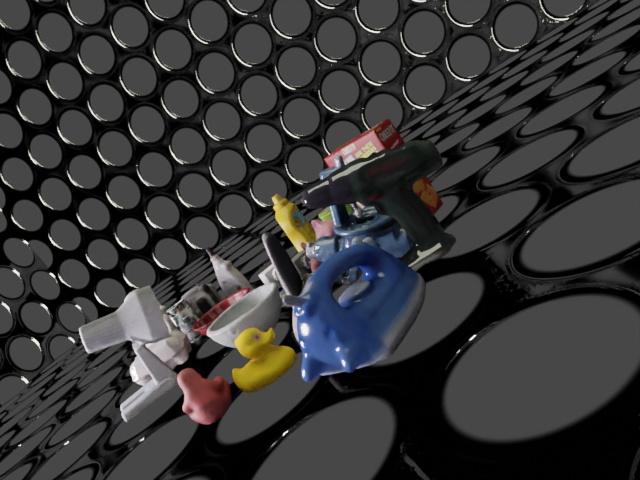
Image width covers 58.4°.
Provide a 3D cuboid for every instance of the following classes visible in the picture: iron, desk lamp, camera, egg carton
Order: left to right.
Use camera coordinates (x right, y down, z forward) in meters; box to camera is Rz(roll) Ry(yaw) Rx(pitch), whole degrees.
[{"bbox_3d":[-0.389,0.232,1.214,0.203,0.214,0.117,-38,11,-19],"label":"desk lamp"},{"bbox_3d":[-0.378,0.281,1.361,0.150,0.069,0.107,-34,10,0],"label":"egg carton"},{"bbox_3d":[-0.351,0.189,1.604,0.137,0.101,0.143,-34,10,1],"label":"camera"},{"bbox_3d":[0.051,0.070,0.779,0.118,0.141,0.259,-25,14,43],"label":"iron"}]

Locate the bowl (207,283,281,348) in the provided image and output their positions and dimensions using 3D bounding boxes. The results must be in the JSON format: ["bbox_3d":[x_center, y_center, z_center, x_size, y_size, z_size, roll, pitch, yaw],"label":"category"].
[{"bbox_3d":[-0.136,0.162,1.133,0.167,0.075,0.167,-33,10,7],"label":"bowl"}]

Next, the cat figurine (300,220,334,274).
[{"bbox_3d":[0.012,0.005,1.265,0.127,0.118,0.067,-27,13,34],"label":"cat figurine"}]

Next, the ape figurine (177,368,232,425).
[{"bbox_3d":[-0.186,0.238,0.896,0.078,0.092,0.076,-34,11,0],"label":"ape figurine"}]

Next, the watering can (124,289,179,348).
[{"bbox_3d":[-0.440,0.218,1.489,0.172,0.194,0.101,-29,12,25],"label":"watering can"}]

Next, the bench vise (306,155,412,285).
[{"bbox_3d":[0.043,-0.032,1.048,0.207,0.220,0.121,-32,11,13],"label":"bench vise"}]

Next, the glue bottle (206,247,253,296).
[{"bbox_3d":[-0.252,0.090,1.542,0.078,0.173,0.037,-28,13,32],"label":"glue bottle"}]

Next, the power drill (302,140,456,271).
[{"bbox_3d":[0.114,-0.049,0.935,0.229,0.208,0.075,-33,11,10],"label":"power drill"}]

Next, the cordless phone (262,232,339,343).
[{"bbox_3d":[-0.044,0.074,0.934,0.094,0.185,0.147,-36,11,-7],"label":"cordless phone"}]

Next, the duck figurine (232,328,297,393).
[{"bbox_3d":[-0.100,0.182,0.901,0.104,0.086,0.077,-34,11,3],"label":"duck figurine"}]
